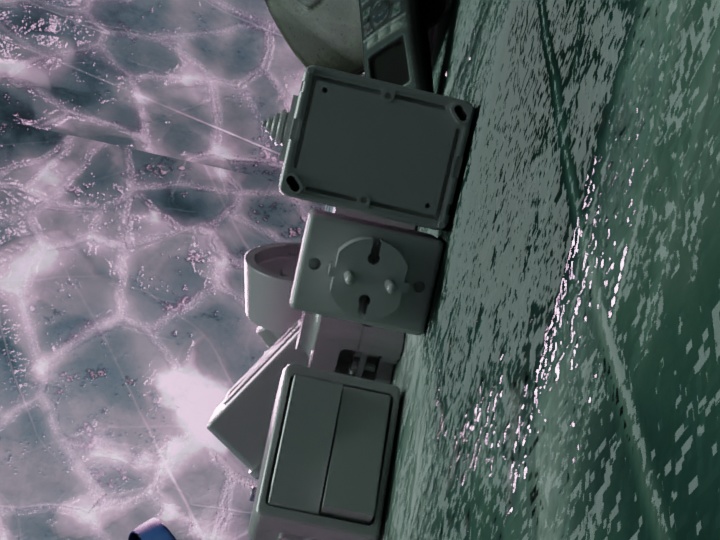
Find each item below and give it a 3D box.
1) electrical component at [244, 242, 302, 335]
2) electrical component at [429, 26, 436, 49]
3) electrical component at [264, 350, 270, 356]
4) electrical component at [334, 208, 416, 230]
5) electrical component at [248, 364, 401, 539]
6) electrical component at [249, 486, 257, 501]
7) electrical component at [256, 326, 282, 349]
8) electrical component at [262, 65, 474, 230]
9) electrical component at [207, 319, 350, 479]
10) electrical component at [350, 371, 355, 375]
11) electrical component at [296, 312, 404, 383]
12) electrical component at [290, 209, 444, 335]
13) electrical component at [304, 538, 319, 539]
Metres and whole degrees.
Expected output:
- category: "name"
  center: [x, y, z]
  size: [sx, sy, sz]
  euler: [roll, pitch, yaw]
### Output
- category: "electrical component"
  center: [-0.045, 0.022, 0.899]
  size: [0.108, 0.108, 0.060]
  euler: [-89, 6, -72]
- category: "electrical component"
  center: [0.032, -0.168, 0.809]
  size: [0.043, 0.043, 0.062]
  euler: [-122, 43, -85]
- category: "electrical component"
  center: [-0.032, 0.090, 0.824]
  size: [0.077, 0.066, 0.047]
  euler: [-14, 59, 53]
- category: "electrical component"
  center: [0.017, -0.065, 0.642]
  size: [0.089, 0.050, 0.055]
  euler: [107, 174, -54]
- category: "electrical component"
  center: [-0.018, 0.102, 0.540]
  size: [0.061, 0.062, 0.096]
  euler: [109, 172, -62]
- category: "electrical component"
  center: [-0.058, 0.186, 0.868]
  size: [0.035, 0.061, 0.035]
  euler: [-168, 90, -87]
- category: "electrical component"
  center: [-0.042, 0.068, 1.014]
  size: [0.052, 0.073, 0.138]
  euler: [-40, 10, -23]
- category: "electrical component"
  center: [0.000, -0.060, 0.524]
  size: [0.061, 0.096, 0.061]
  euler: [-114, 37, -84]
- category: "electrical component"
  center: [-0.046, 0.080, 0.731]
  size: [0.108, 0.056, 0.109]
  euler: [-46, 3, -3]
- category: "electrical component"
  center: [-0.013, 0.098, 0.643]
  size: [0.040, 0.040, 0.078]
  euler: [-84, 7, -60]
- category: "electrical component"
  center: [-0.005, 0.026, 0.631]
  size: [0.089, 0.056, 0.050]
  euler: [-82, 6, -50]
- category: "electrical component"
  center: [0.003, 0.002, 0.507]
  size: [0.076, 0.066, 0.047]
  euler: [-112, 35, -83]
- category: "electrical component"
  center: [-0.023, 0.162, 0.457]
  size: [0.057, 0.058, 0.078]
  euler: [-87, 10, -85]
